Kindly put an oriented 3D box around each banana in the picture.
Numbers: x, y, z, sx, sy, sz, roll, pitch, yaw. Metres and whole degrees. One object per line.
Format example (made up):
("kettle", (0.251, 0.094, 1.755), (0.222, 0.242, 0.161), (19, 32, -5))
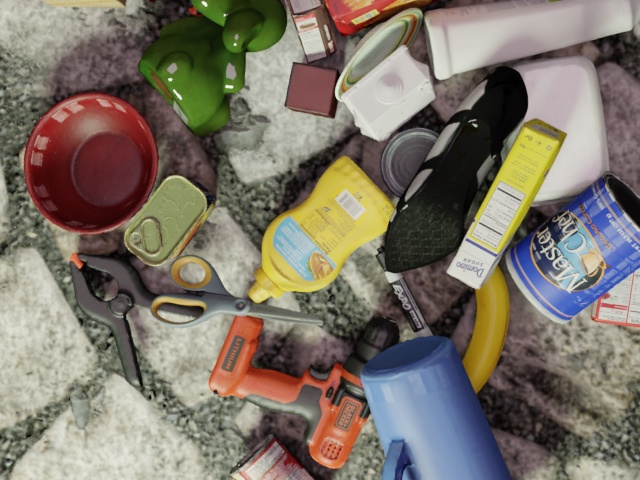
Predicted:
("banana", (0.179, 0.101, 1.215), (0.070, 0.037, 0.198), (5, 91, 25))

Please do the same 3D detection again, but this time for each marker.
("marker", (0.096, 0.062, 1.225), (0.020, 0.020, 0.121), (-27, 91, 5))

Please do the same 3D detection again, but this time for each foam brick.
("foam brick", (-0.007, -0.167, 1.194), (0.053, 0.078, 0.051), (11, 94, 5))

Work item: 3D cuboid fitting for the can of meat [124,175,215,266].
("can of meat", (-0.167, -0.023, 1.208), (0.057, 0.084, 0.102), (38, 95, 2))

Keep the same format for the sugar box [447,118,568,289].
("sugar box", (0.198, -0.039, 1.123), (0.048, 0.093, 0.176), (27, 108, 13))

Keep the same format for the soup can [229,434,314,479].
("soup can", (-0.045, 0.282, 1.221), (0.068, 0.068, 0.102), (-42, 90, 5))

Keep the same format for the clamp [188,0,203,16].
("clamp", (-0.094, -0.351, 1.211), (0.164, 0.036, 0.210), (41, 99, 10))

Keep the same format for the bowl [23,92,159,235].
("bowl", (-0.253, -0.085, 1.219), (0.162, 0.055, 0.162), (-1, 86, 11))

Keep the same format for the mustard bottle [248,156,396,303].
("mustard bottle", (-0.008, 0.001, 1.210), (0.191, 0.058, 0.096), (-43, 88, 5))

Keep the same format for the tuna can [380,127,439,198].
("tuna can", (0.111, -0.085, 1.210), (0.086, 0.033, 0.086), (0, 93, 4))

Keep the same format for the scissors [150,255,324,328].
("scissors", (-0.094, 0.057, 1.199), (0.202, 0.016, 0.096), (-5, 65, 12))

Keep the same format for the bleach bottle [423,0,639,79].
("bleach bottle", (0.242, -0.235, 1.160), (0.251, 0.102, 0.068), (-10, 113, 5))

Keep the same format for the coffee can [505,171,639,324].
("coffee can", (0.286, 0.009, 1.145), (0.103, 0.102, 0.140), (48, 116, 1))

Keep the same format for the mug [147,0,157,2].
("mug", (-0.161, -0.326, 1.176), (0.081, 0.093, 0.117), (-13, 47, 14))

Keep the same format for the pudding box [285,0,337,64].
("pudding box", (-0.020, -0.264, 1.164), (0.039, 0.090, 0.113), (-21, 63, 2))

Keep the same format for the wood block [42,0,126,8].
("wood block", (-0.268, -0.372, 1.197), (0.091, 0.090, 0.206), (2, 93, 4))

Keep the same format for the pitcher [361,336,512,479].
("pitcher", (0.126, 0.236, 1.151), (0.145, 0.149, 0.243), (-21, 98, 1))

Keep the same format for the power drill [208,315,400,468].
("power drill", (-0.019, 0.145, 1.219), (0.187, 0.057, 0.184), (24, 91, 4))

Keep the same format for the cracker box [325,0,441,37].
("cracker box", (0.107, -0.288, 1.136), (0.214, 0.164, 0.072), (-18, 93, 5))

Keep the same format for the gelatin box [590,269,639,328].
("gelatin box", (0.349, 0.053, 1.201), (0.073, 0.030, 0.089), (8, 93, 2))

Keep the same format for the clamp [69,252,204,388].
("clamp", (-0.231, 0.086, 1.238), (0.171, 0.039, 0.120), (35, 79, 3))
